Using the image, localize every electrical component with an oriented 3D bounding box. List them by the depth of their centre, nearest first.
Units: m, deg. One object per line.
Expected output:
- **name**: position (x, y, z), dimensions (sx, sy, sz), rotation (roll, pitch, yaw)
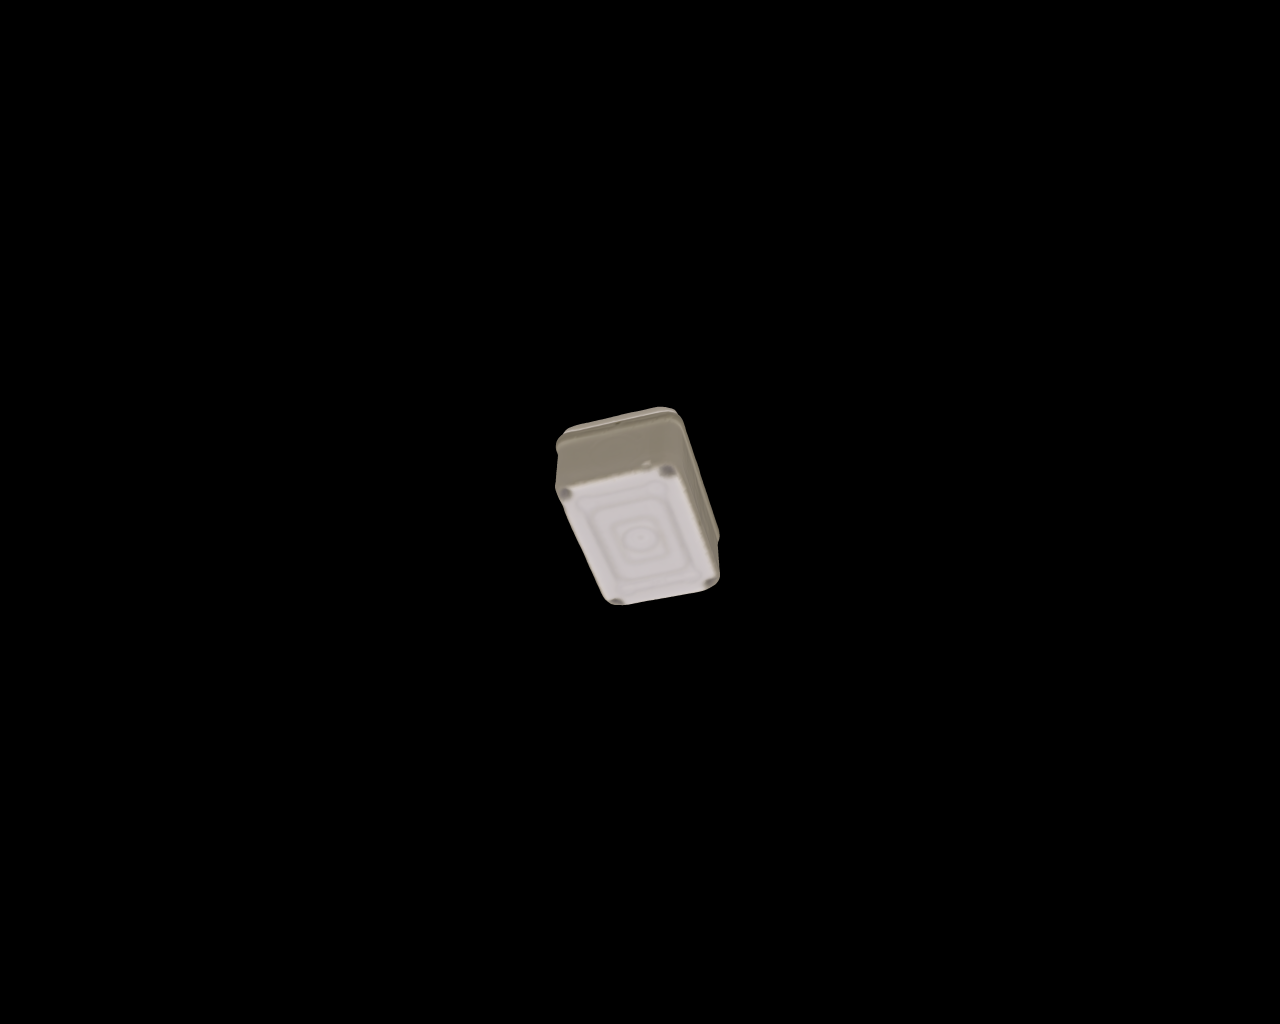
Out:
- **electrical component**: position (0.001, -0.003, 0.650), dimensions (0.078, 0.057, 0.113), rotation (-11, -47, 11)
